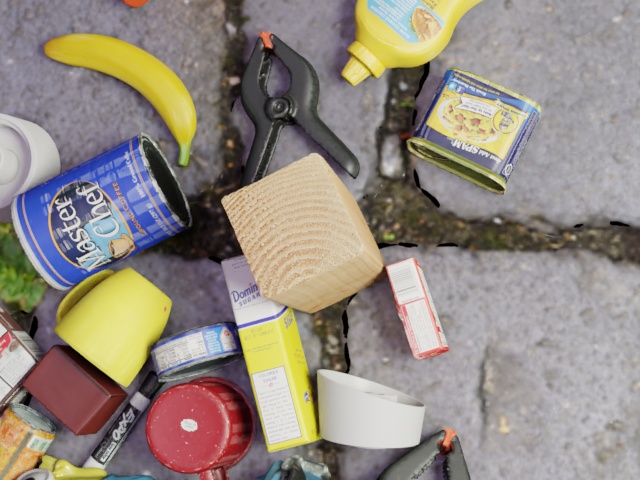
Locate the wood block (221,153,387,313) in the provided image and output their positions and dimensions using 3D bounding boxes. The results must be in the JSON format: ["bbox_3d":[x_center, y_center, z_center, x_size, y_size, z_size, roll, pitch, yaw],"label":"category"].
[{"bbox_3d":[-0.005,0.001,0.929,0.090,0.206,0.091,-26,79,6],"label":"wood block"}]

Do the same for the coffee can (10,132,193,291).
[{"bbox_3d":[-0.207,-0.027,1.021,0.140,0.102,0.103,-26,79,6],"label":"coffee can"}]

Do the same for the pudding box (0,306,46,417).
[{"bbox_3d":[-0.335,0.117,1.058,0.113,0.039,0.090,43,92,14],"label":"pudding box"}]

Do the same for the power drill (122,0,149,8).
[{"bbox_3d":[-0.215,-0.332,1.084,0.184,0.057,0.188,-35,79,4],"label":"power drill"}]

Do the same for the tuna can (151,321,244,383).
[{"bbox_3d":[-0.114,0.104,0.996,0.086,0.086,0.034,-19,78,7],"label":"tuna can"}]

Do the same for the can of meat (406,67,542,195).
[{"bbox_3d":[0.144,-0.103,0.993,0.102,0.057,0.084,26,86,11],"label":"can of meat"}]

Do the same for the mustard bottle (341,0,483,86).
[{"bbox_3d":[0.090,-0.223,1.016,0.096,0.058,0.191,43,91,13],"label":"mustard bottle"}]

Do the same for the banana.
[{"bbox_3d":[-0.190,-0.159,1.068,0.198,0.037,0.069,40,89,12],"label":"banana"}]

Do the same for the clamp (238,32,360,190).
[{"bbox_3d":[-0.024,-0.121,1.033,0.120,0.039,0.171,-5,82,8],"label":"clamp"}]

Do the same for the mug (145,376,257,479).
[{"bbox_3d":[-0.109,0.184,0.987,0.093,0.081,0.117,-16,80,7],"label":"mug"}]

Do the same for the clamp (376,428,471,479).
[{"bbox_3d":[0.089,0.266,0.925,0.164,0.036,0.209,27,62,10],"label":"clamp"}]

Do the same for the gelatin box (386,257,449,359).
[{"bbox_3d":[0.089,0.064,0.973,0.030,0.073,0.089,-18,81,8],"label":"gelatin box"}]

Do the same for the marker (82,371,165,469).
[{"bbox_3d":[-0.188,0.176,1.034,0.020,0.020,0.121,35,90,12],"label":"marker"}]

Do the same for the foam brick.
[{"bbox_3d":[-0.235,0.145,1.030,0.078,0.053,0.051,39,90,13],"label":"foam brick"}]

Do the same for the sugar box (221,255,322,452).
[{"bbox_3d":[-0.041,0.102,0.980,0.048,0.093,0.176,-14,81,7],"label":"sugar box"}]
